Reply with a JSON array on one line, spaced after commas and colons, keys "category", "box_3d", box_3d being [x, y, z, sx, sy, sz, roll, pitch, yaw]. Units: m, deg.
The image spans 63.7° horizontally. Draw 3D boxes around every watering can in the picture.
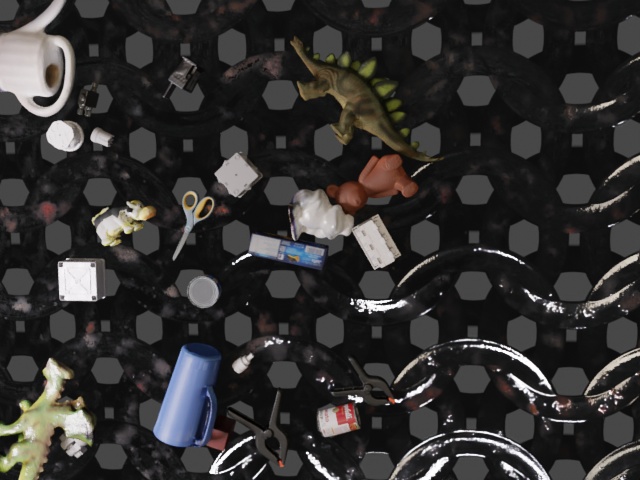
[{"category": "watering can", "box_3d": [-0.739, -0.497, 1.331, 0.224, 0.346, 0.104, 6, 6, 4]}]

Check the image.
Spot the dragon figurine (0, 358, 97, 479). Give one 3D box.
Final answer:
[{"category": "dragon figurine", "box_3d": [-0.720, 0.528, 1.377, 0.242, 0.415, 0.121, -14, -16, 4]}]

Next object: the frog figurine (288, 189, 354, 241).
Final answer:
[{"category": "frog figurine", "box_3d": [0.004, -0.065, 1.299, 0.159, 0.135, 0.125, -5, 27, 0]}]
